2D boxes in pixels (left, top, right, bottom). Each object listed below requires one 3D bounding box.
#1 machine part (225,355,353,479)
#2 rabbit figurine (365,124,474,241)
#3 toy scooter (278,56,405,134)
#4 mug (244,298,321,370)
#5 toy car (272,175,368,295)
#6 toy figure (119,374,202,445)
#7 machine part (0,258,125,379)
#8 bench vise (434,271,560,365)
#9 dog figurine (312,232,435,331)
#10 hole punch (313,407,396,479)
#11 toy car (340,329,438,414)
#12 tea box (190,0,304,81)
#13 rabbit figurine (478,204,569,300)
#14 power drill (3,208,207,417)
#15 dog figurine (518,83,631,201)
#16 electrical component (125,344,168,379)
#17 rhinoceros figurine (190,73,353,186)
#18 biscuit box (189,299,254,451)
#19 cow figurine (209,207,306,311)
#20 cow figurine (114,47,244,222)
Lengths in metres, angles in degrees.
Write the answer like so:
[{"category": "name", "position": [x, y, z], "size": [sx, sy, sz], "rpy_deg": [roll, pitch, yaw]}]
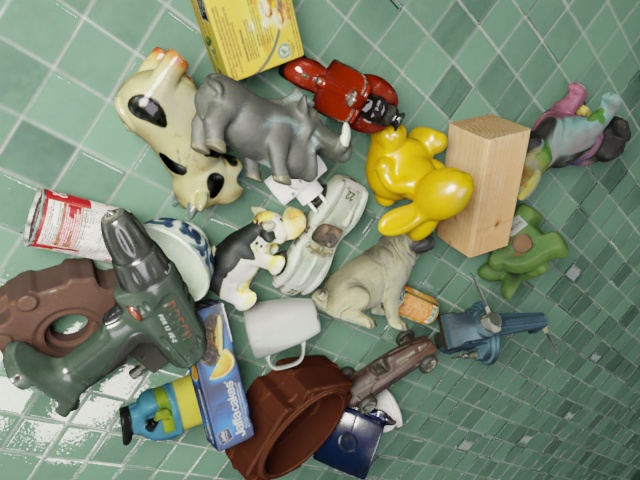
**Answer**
[{"category": "machine part", "position": [-0.049, 0.296, 0.894], "size": [0.201, 0.087, 0.201], "rpy_deg": [13, 111, -53]}, {"category": "rabbit figurine", "position": [0.137, -0.077, 0.759], "size": [0.122, 0.173, 0.162], "rpy_deg": [11, 107, -39]}, {"category": "toy scooter", "position": [0.043, -0.176, 0.668], "size": [0.184, 0.135, 0.075], "rpy_deg": [14, 110, -37]}, {"category": "mug", "position": [-0.050, 0.136, 0.805], "size": [0.107, 0.081, 0.109], "rpy_deg": [-16, 86, 1]}, {"category": "toy car", "position": [-0.002, -0.002, 0.797], "size": [0.073, 0.056, 0.201], "rpy_deg": [20, 106, -37]}, {"category": "toy figure", "position": [-0.208, 0.246, 0.809], "size": [0.180, 0.082, 0.089], "rpy_deg": [-10, 124, -22]}, {"category": "machine part", "position": [-0.316, 0.109, 0.679], "size": [0.179, 0.056, 0.179], "rpy_deg": [-16, 125, -23]}, {"category": "bench vise", "position": [0.326, 0.161, 1.001], "size": [0.241, 0.129, 0.223], "rpy_deg": [-4, 148, -11]}, {"category": "dog figurine", "position": [0.085, 0.034, 0.857], "size": [0.172, 0.121, 0.190], "rpy_deg": [8, 99, -37]}, {"category": "hole punch", "position": [0.055, 0.363, 0.995], "size": [0.092, 0.142, 0.115], "rpy_deg": [-51, 158, -59]}, {"category": "toy car", "position": [0.124, 0.237, 0.992], "size": [0.202, 0.089, 0.053], "rpy_deg": [-30, 132, -10]}, {"category": "tea box", "position": [-0.088, -0.269, 0.577], "size": [0.098, 0.068, 0.169], "rpy_deg": [-24, 128, -15]}, {"category": "rabbit figurine", "position": [0.390, 0.040, 1.019], "size": [0.159, 0.121, 0.170], "rpy_deg": [-47, 145, 7]}, {"category": "power drill", "position": [-0.251, 0.094, 0.623], "size": [0.207, 0.086, 0.231], "rpy_deg": [-38, 130, -12]}, {"category": "dog figurine", "position": [0.403, -0.149, 0.919], "size": [0.219, 0.109, 0.191], "rpy_deg": [-44, 133, 6]}, {"category": "electrical component", "position": [-0.244, 0.158, 0.773], "size": [0.094, 0.021, 0.063], "rpy_deg": [-36, 129, -6]}, {"category": "rhinoceros figurine", "position": [-0.051, -0.118, 0.597], "size": [0.190, 0.073, 0.112], "rpy_deg": [17, 85, -30]}, {"category": "biscuit box", "position": [-0.150, 0.189, 0.762], "size": [0.059, 0.063, 0.202], "rpy_deg": [-16, 95, -28]}, {"category": "cow figurine", "position": [-0.098, 0.010, 0.744], "size": [0.098, 0.068, 0.167], "rpy_deg": [35, 96, -33]}, {"category": "cow figurine", "position": [-0.156, -0.109, 0.625], "size": [0.127, 0.086, 0.194], "rpy_deg": [-47, 133, -6]}]
